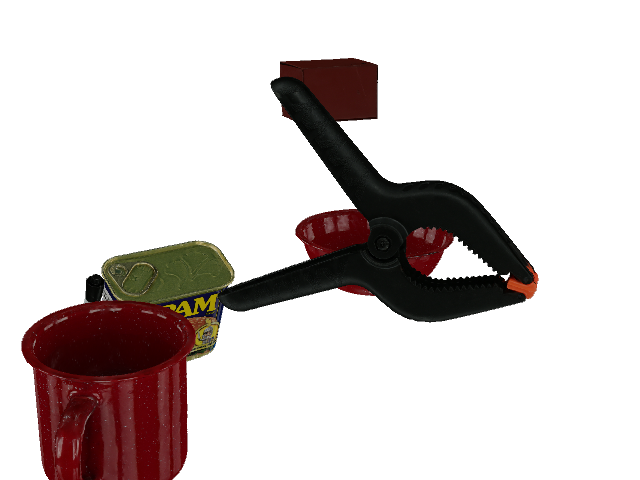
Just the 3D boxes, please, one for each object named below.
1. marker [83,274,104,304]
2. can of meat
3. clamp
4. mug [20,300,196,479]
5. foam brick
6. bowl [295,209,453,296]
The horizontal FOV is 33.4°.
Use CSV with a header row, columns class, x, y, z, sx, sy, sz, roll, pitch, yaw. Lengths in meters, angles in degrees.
class,x,y,z,sx,sy,sz,roll,pitch,yaw
marker,-0.235,0.083,1.090,0.020,0.121,0.020,11,35,-8
can of meat,-0.126,0.055,0.858,0.101,0.084,0.057,-12,45,-30
clamp,0.041,-0.012,0.696,0.210,0.165,0.036,12,17,11
mug,-0.116,0.094,0.580,0.093,0.081,0.117,4,22,5
foam brick,0.008,-0.138,0.979,0.078,0.051,0.053,-6,18,-23
bowl,0.055,0.016,1.093,0.162,0.055,0.162,1,18,-1
